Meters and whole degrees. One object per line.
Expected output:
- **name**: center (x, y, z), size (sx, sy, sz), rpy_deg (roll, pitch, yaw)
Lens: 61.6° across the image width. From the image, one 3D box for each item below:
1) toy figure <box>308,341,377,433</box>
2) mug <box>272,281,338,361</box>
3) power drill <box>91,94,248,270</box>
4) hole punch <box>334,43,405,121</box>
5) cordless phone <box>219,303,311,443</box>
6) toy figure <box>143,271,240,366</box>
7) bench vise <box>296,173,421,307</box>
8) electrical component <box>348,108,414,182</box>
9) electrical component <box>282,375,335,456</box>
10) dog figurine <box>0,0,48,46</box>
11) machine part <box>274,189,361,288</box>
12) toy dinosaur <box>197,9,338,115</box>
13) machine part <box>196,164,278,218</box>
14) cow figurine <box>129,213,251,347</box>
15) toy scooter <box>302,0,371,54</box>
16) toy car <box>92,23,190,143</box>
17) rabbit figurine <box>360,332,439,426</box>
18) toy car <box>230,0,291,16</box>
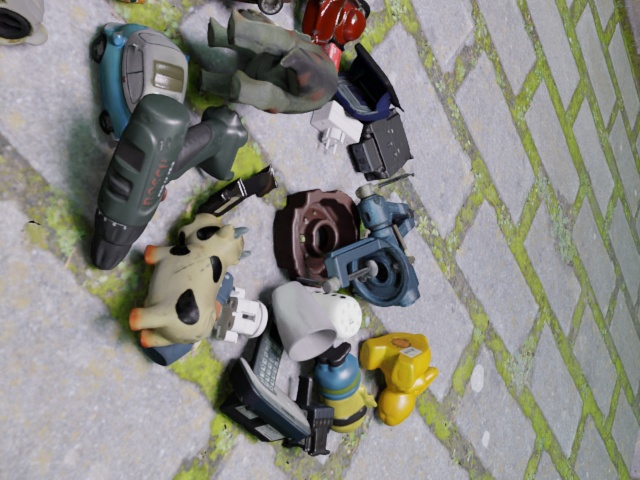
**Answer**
- **toy figure**: center (0.030, 0.246, 0.902), size (0.089, 0.082, 0.179), rpy_deg (-31, 130, -20)
- **mug**: center (-0.029, 0.123, 0.824), size (0.081, 0.107, 0.109), rpy_deg (-25, 148, -6)
- **power drill**: center (-0.190, -0.083, 0.675), size (0.086, 0.232, 0.207), rpy_deg (38, 36, 13)
- **hole punch**: center (0.078, -0.272, 0.971), size (0.142, 0.092, 0.115), rpy_deg (54, 13, 19)
- **cordless phone**: center (-0.066, 0.202, 0.831), size (0.146, 0.089, 0.184), rpy_deg (49, 37, -32)
- **toy figure**: center (-0.174, 0.100, 0.733), size (0.154, 0.058, 0.064), rpy_deg (-50, 121, -37)
- **bench vise**: center (0.081, 0.019, 0.875), size (0.240, 0.129, 0.223), rpy_deg (-20, 102, -46)
- **electrical component**: center (0.115, -0.180, 1.039), size (0.134, 0.058, 0.114), rpy_deg (-40, 114, -39)
- **electrical component**: center (-0.018, 0.281, 0.870), size (0.047, 0.075, 0.119), rpy_deg (15, 75, -43)
- **dog figurine**: center (-0.354, -0.318, 0.557), size (0.172, 0.121, 0.190), rpy_deg (62, 21, -68)
- **machine part**: center (-0.002, -0.003, 0.912), size (0.179, 0.056, 0.179), rpy_deg (1, 89, -45)
- **toy dinosaur**: center (-0.046, -0.223, 0.714), size (0.192, 0.405, 0.131), rpy_deg (-1, 116, -26)
- **machine part**: center (-0.118, -0.070, 0.793), size (0.039, 0.084, 0.139), rpy_deg (55, 40, 1)
- **cow figurine**: center (-0.159, 0.042, 0.693), size (0.085, 0.127, 0.195), rpy_deg (94, -2, -49)
- **toy scooter**: center (0.022, -0.378, 0.927), size (0.135, 0.075, 0.183), rpy_deg (-67, 159, 0)
- **toy car**: center (-0.217, -0.199, 0.674), size (0.109, 0.103, 0.161), rpy_deg (4, 83, -44)
- **rabbit figurine**: center (0.151, 0.268, 1.034), size (0.162, 0.122, 0.173), rpy_deg (-13, 111, -54)
- **toy car**: center (-0.138, -0.369, 0.756), size (0.202, 0.053, 0.089), rpy_deg (9, 40, -30)
